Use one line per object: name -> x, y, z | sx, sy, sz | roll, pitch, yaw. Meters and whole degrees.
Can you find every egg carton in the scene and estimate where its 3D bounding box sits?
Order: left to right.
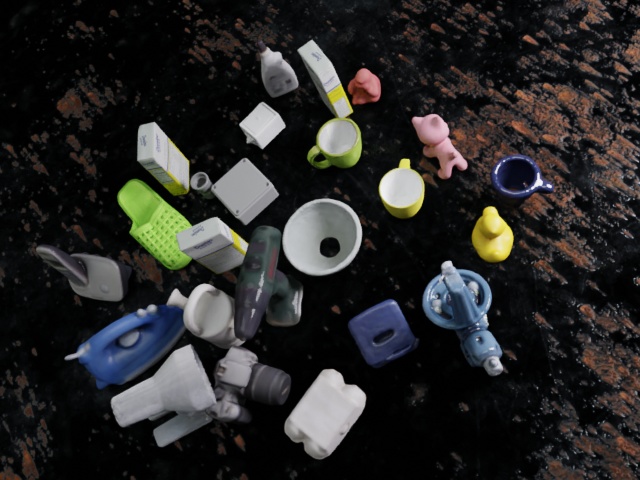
egg carton -> 0.010, 0.322, 1.060 | 0.107, 0.069, 0.150 | 32, 80, 24

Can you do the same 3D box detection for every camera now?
camera -> -0.135, 0.286, 1.097 | 0.136, 0.101, 0.143 | 11, 72, 19

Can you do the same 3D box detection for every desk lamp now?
desk lamp -> -0.273, 0.297, 1.068 | 0.203, 0.214, 0.117 | -30, 64, 2

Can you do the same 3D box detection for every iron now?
iron -> -0.388, 0.192, 1.181 | 0.258, 0.142, 0.118 | -36, 64, -1

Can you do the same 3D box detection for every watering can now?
watering can -> -0.220, 0.146, 1.124 | 0.172, 0.194, 0.101 | -3, 68, 14

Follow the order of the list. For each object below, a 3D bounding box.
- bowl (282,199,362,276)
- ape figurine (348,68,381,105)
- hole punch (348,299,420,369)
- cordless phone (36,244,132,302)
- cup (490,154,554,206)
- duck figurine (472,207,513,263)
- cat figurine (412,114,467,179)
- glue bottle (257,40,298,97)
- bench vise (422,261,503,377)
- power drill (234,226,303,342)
bowl -> 0.011, 0.004, 1.184 | 0.167, 0.075, 0.167 | -5, 68, 13
ape figurine -> 0.101, -0.352, 1.292 | 0.076, 0.092, 0.077 | -46, 64, -5
hole punch -> 0.120, 0.177, 1.076 | 0.108, 0.091, 0.101 | -29, 64, 3
cordless phone -> -0.512, 0.064, 1.242 | 0.147, 0.185, 0.094 | 4, 70, 17
cup -> 0.391, -0.102, 1.111 | 0.117, 0.095, 0.092 | 21, 76, 22
duck figurine -> 0.331, -0.014, 1.097 | 0.077, 0.086, 0.104 | -7, 67, 13
cat figurine -> 0.245, -0.205, 1.180 | 0.067, 0.118, 0.127 | -32, 64, 1
glue bottle -> -0.109, -0.402, 1.325 | 0.078, 0.173, 0.037 | -21, 65, 7
bench vise -> 0.261, 0.122, 0.988 | 0.121, 0.220, 0.207 | -43, 64, -4
power drill -> -0.099, 0.099, 1.102 | 0.075, 0.209, 0.229 | -2, 68, 15
